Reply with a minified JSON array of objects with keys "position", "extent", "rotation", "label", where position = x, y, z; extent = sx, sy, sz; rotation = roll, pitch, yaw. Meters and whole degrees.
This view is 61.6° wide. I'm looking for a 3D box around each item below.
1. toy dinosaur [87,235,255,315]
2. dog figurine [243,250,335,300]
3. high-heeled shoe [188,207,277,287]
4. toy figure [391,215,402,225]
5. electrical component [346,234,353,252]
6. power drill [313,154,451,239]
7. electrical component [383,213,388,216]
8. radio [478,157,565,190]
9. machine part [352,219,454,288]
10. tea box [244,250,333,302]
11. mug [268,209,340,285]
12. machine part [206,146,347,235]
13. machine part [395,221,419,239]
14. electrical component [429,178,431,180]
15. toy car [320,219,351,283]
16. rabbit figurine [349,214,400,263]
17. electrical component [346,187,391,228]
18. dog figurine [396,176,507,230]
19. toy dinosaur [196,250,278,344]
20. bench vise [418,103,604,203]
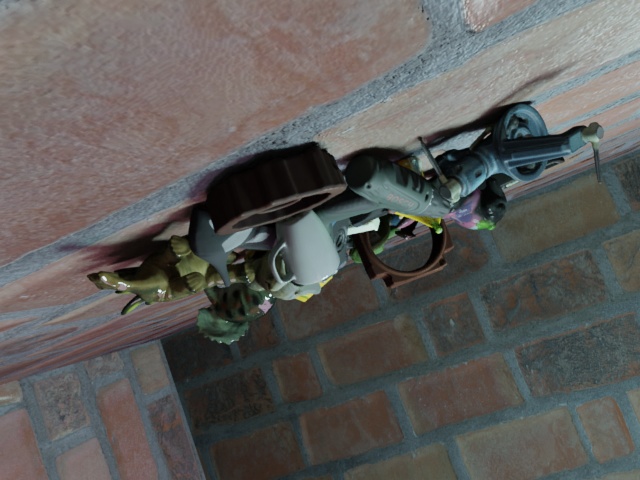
[{"position":[-0.219,0.045,0.898],"extent":[0.199,0.105,0.471],"rotation":[-17,176,20],"label":"toy dinosaur"},{"position":[-0.093,0.067,0.974],"extent":[0.191,0.121,0.172],"rotation":[-25,176,35],"label":"dog figurine"},{"position":[-0.106,-0.038,0.819],"extent":[0.086,0.145,0.249],"rotation":[8,-142,28],"label":"high-heeled shoe"},{"position":[0.260,-0.084,1.456],"extent":[0.154,0.057,0.064],"rotation":[-27,-151,34],"label":"toy figure"},{"position":[0.004,0.006,1.252],"extent":[0.115,0.058,0.134],"rotation":[4,165,-16],"label":"electrical component"},{"position":[0.078,-0.052,0.867],"extent":[0.207,0.086,0.232],"rotation":[-13,159,32],"label":"power drill"},{"position":[0.106,-0.074,1.136],"extent":[0.102,0.045,0.078],"rotation":[-24,143,11],"label":"electrical component"},{"position":[0.449,-0.166,1.273],"extent":[0.230,0.073,0.131],"rotation":[-25,172,36],"label":"radio"},{"position":[0.186,-0.006,1.224],"extent":[0.201,0.201,0.087],"rotation":[-19,171,-7],"label":"machine part"},{"position":[-0.068,0.060,1.158],"extent":[0.169,0.068,0.098],"rotation":[27,120,-39],"label":"tea box"},{"position":[-0.034,0.007,0.805],"extent":[0.109,0.107,0.081],"rotation":[-32,-149,-21],"label":"mug"},{"position":[-0.058,-0.060,0.685],"extent":[0.179,0.056,0.179],"rotation":[-20,177,-1],"label":"machine part"},{"position":[0.231,-0.063,1.334],"extent":[0.084,0.039,0.139],"rotation":[-22,-144,56],"label":"machine part"},{"position":[0.266,-0.132,1.225],"extent":[0.094,0.021,0.063],"rotation":[-14,171,-46],"label":"electrical component"},{"position":[-0.002,-0.003,1.055],"extent":[0.103,0.161,0.109],"rotation":[19,-145,28],"label":"toy car"},{"position":[0.116,-0.010,1.368],"extent":[0.159,0.121,0.170],"rotation":[-41,164,-19],"label":"rabbit figurine"},{"position":[0.064,-0.060,0.971],"extent":[0.119,0.075,0.047],"rotation":[-26,172,11],"label":"electrical component"},{"position":[0.263,-0.068,1.115],"extent":[0.219,0.191,0.108],"rotation":[-34,-175,-24],"label":"dog figurine"},{"position":[-0.174,0.132,1.294],"extent":[0.405,0.192,0.131],"rotation":[-25,174,38],"label":"toy dinosaur"},{"position":[0.291,-0.133,0.805],"extent":[0.224,0.128,0.241],"rotation":[-25,-166,-30],"label":"bench vise"}]
